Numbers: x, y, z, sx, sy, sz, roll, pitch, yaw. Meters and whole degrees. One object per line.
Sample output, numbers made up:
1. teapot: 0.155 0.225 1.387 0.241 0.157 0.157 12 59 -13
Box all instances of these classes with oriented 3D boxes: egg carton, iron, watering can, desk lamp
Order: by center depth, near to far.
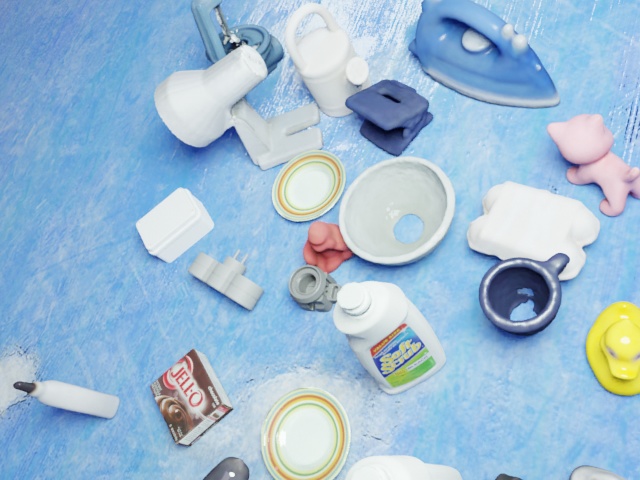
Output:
1. egg carton: 0.272 -0.012 0.737 0.149 0.070 0.107 21 76 32
2. iron: 0.242 -0.296 0.848 0.119 0.142 0.257 -48 56 -3
3. watering can: 0.013 -0.294 0.922 0.172 0.195 0.101 14 72 30
4. desk lamp: -0.129 -0.214 0.937 0.203 0.214 0.118 -18 59 16

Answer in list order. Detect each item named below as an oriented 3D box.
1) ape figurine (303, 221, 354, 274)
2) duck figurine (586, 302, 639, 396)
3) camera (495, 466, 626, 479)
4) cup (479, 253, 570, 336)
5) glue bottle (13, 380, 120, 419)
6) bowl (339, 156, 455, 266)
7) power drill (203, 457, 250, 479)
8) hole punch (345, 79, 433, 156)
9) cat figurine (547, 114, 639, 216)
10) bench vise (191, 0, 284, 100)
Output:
1. ape figurine: 0.008 0.003 0.839 0.077 0.092 0.076 1 66 26
2. duck figurine: 0.337 0.113 0.634 0.077 0.086 0.104 2 67 26
3. camera: 0.241 0.286 0.584 0.136 0.101 0.143 25 78 32
4. cup: 0.253 0.069 0.690 0.118 0.095 0.091 -42 56 1
5. glue bottle: -0.386 0.234 0.859 0.078 0.174 0.037 1 66 26
6. bowl: 0.115 -0.030 0.816 0.167 0.075 0.167 -10 62 20
7. power drill: -0.119 0.351 0.655 0.075 0.209 0.230 35 83 34
8. hole punch: 0.108 -0.207 0.897 0.101 0.091 0.108 -49 56 -4
9. cat figurine: 0.349 -0.107 0.719 0.067 0.118 0.127 -39 56 3
10. bench vise: -0.169 -0.326 1.007 0.121 0.220 0.207 14 72 30
